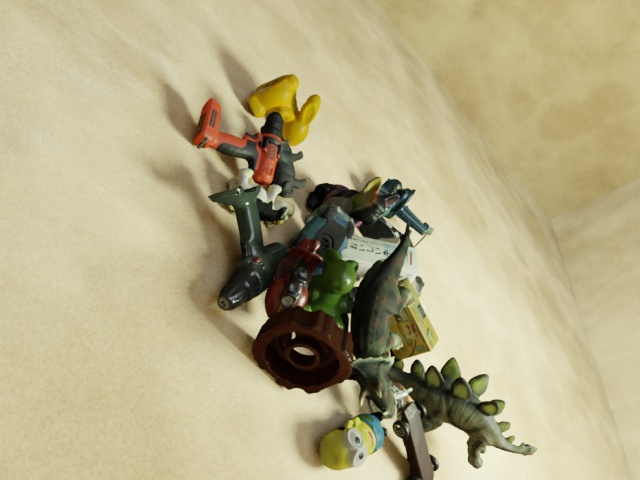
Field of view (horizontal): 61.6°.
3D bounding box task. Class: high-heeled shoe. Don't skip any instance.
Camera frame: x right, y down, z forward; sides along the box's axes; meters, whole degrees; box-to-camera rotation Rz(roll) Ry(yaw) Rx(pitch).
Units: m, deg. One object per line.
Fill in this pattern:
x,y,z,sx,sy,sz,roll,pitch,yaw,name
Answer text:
0.195,-0.028,1.540,0.248,0.086,0.145,55,30,-19,high-heeled shoe

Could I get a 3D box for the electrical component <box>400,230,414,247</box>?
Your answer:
0.240,0.018,1.491,0.063,0.021,0.094,57,47,-40,electrical component

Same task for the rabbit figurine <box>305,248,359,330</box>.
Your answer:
0.029,0.095,1.075,0.121,0.170,0.159,30,49,-4,rabbit figurine

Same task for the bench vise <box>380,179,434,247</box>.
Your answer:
0.245,-0.090,1.612,0.240,0.129,0.224,42,22,-3,bench vise

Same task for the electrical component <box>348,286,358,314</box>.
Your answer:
0.090,0.145,1.279,0.102,0.045,0.078,14,55,-50,electrical component

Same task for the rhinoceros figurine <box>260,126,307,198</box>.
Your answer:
-0.100,-0.187,1.272,0.112,0.073,0.190,7,60,-40,rhinoceros figurine

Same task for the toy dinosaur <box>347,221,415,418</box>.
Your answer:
0.117,0.151,1.110,0.192,0.131,0.404,12,85,-72,toy dinosaur

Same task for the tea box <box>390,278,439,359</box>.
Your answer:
0.195,0.186,1.265,0.068,0.098,0.169,-33,97,-57,tea box

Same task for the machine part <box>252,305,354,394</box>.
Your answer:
-0.029,0.196,0.957,0.179,0.179,0.056,47,30,-20,machine part

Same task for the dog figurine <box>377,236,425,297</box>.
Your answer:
0.193,0.086,1.454,0.172,0.121,0.190,49,-6,29,dog figurine

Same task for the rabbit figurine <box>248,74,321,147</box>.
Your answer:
-0.076,-0.326,1.366,0.122,0.162,0.173,-79,149,-63,rabbit figurine

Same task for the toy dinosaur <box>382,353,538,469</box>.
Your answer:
0.278,0.365,1.218,0.472,0.198,0.105,24,22,5,toy dinosaur

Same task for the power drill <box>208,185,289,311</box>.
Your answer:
-0.140,0.004,1.008,0.232,0.086,0.207,-26,98,-62,power drill

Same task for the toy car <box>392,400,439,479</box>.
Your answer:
0.201,0.437,1.143,0.089,0.053,0.202,-29,108,-42,toy car

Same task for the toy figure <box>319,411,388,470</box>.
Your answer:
0.067,0.381,1.020,0.082,0.089,0.180,54,21,16,toy figure

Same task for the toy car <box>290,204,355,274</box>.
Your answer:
-0.002,-0.004,1.211,0.109,0.161,0.103,38,-7,-21,toy car

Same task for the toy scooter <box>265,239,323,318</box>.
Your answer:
-0.041,0.065,0.990,0.075,0.135,0.184,26,62,-8,toy scooter

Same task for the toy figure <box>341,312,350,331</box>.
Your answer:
0.027,0.141,1.186,0.064,0.058,0.154,40,31,-44,toy figure

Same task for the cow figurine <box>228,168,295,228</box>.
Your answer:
-0.120,-0.072,1.142,0.167,0.068,0.098,30,48,-34,cow figurine

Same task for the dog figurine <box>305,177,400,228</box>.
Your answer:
0.081,-0.095,1.303,0.108,0.219,0.192,42,36,-32,dog figurine
